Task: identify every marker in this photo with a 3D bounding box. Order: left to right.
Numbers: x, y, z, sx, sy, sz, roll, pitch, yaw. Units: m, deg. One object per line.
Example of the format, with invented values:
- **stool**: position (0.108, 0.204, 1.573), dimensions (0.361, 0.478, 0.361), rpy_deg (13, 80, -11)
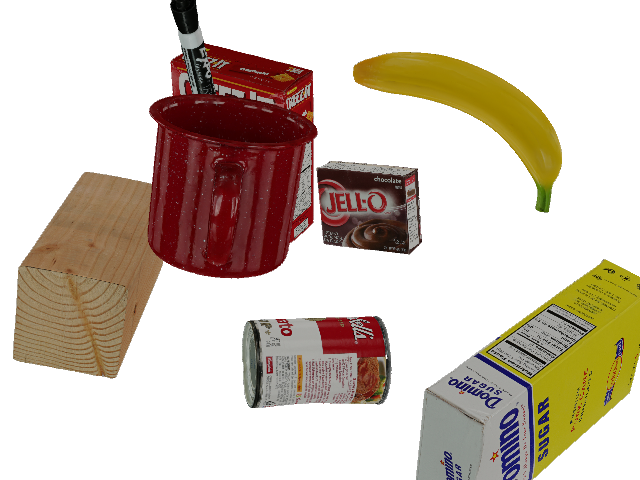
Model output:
- **marker**: position (-0.095, -0.138, 0.811), dimensions (0.020, 0.020, 0.121), rpy_deg (0, -36, 6)

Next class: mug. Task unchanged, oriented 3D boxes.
- **mug**: position (-0.052, -0.026, 0.590), dimensions (0.093, 0.081, 0.117), rpy_deg (6, 22, -9)

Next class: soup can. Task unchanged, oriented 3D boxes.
- **soup can**: position (-0.005, 0.093, 0.812), dimensions (0.102, 0.068, 0.068), rpy_deg (0, 0, -13)

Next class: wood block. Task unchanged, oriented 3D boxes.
- **wood block**: position (-0.197, 0.023, 0.951), dimensions (0.090, 0.091, 0.206), rpy_deg (11, 25, -2)

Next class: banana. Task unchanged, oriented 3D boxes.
- **banana**: position (0.122, -0.103, 0.854), dimensions (0.198, 0.069, 0.037), rpy_deg (35, 3, -2)

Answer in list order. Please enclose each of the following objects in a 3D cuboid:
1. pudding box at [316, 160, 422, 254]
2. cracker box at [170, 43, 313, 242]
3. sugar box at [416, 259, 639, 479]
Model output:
- **pudding box**: position (0.054, -0.038, 1.172), dimensions (0.114, 0.090, 0.039), rpy_deg (6, 24, 29)
- **cracker box**: position (-0.094, -0.115, 1.298), dimensions (0.164, 0.214, 0.072), rpy_deg (18, 38, 24)
- **sugar box**: position (0.129, 0.090, 0.629), dimensions (0.048, 0.093, 0.175), rpy_deg (28, 43, 33)
